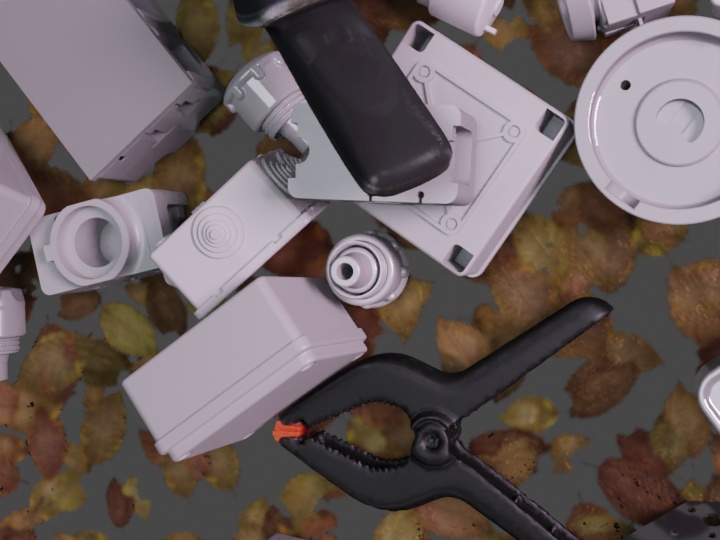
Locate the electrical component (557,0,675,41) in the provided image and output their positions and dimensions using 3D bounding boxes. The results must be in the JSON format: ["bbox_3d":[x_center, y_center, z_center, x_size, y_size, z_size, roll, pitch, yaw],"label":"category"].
[{"bbox_3d":[0.140,-0.156,0.600,0.055,0.048,0.066,-17,87,8],"label":"electrical component"}]

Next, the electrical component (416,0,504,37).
[{"bbox_3d":[0.050,-0.167,0.627,0.078,0.040,0.040,29,99,14],"label":"electrical component"}]

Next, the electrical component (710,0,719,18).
[{"bbox_3d":[0.234,-0.179,0.570,0.100,0.048,0.099,4,93,16],"label":"electrical component"}]

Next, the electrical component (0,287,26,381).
[{"bbox_3d":[-0.245,0.043,0.715,0.043,0.043,0.062,-1,92,16],"label":"electrical component"}]

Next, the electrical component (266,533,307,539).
[{"bbox_3d":[-0.036,0.202,0.651,0.096,0.061,0.061,9,94,15],"label":"electrical component"}]

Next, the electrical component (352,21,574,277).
[{"bbox_3d":[0.051,-0.068,0.621,0.109,0.056,0.108,36,101,12],"label":"electrical component"}]

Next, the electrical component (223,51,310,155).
[{"bbox_3d":[-0.049,-0.099,0.656,0.048,0.048,0.062,-43,87,13],"label":"electrical component"}]

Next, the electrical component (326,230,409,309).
[{"bbox_3d":[0.000,0.000,0.634,0.048,0.062,0.048,0,92,16],"label":"electrical component"}]

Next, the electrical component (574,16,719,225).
[{"bbox_3d":[0.173,-0.078,0.584,0.108,0.060,0.108,0,91,16],"label":"electrical component"}]

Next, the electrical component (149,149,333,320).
[{"bbox_3d":[-0.069,-0.025,0.636,0.100,0.099,0.048,-41,93,13],"label":"electrical component"}]

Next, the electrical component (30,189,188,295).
[{"bbox_3d":[-0.158,-0.017,0.682,0.089,0.056,0.050,-13,88,16],"label":"electrical component"}]

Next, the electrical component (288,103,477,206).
[{"bbox_3d":[0.014,-0.060,0.572,0.089,0.056,0.050,3,93,16],"label":"electrical component"}]

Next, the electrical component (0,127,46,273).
[{"bbox_3d":[-0.267,-0.037,0.690,0.108,0.056,0.108,-50,48,11],"label":"electrical component"}]

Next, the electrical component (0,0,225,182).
[{"bbox_3d":[-0.168,-0.140,0.679,0.089,0.062,0.150,-41,81,13],"label":"electrical component"}]

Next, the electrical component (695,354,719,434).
[{"bbox_3d":[0.229,0.054,0.572,0.095,0.059,0.053,-37,82,14],"label":"electrical component"}]

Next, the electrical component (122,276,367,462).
[{"bbox_3d":[-0.064,0.055,0.630,0.109,0.109,0.056,-37,79,14],"label":"electrical component"}]
